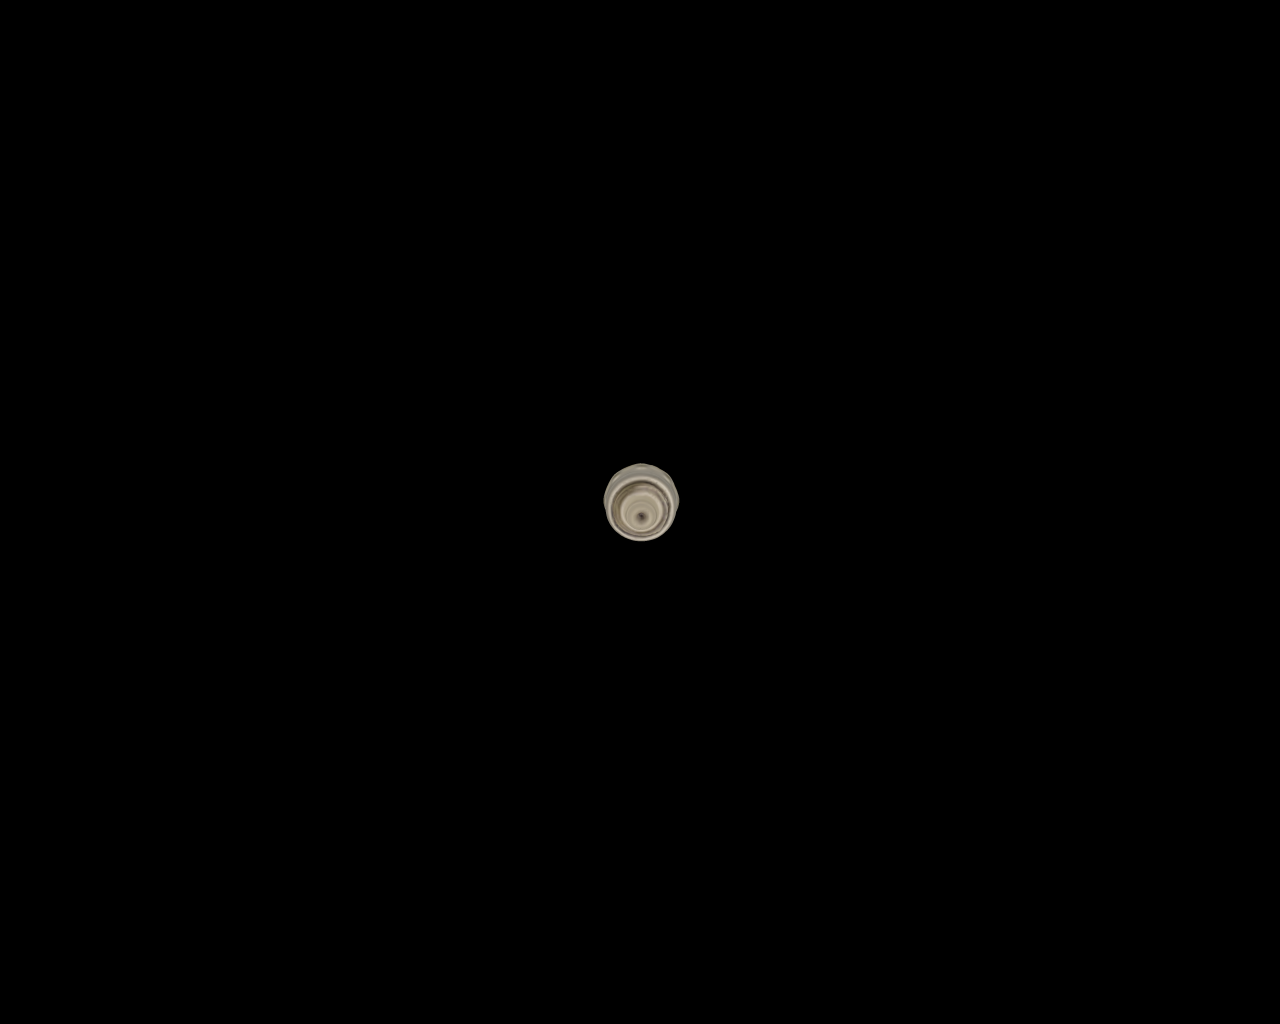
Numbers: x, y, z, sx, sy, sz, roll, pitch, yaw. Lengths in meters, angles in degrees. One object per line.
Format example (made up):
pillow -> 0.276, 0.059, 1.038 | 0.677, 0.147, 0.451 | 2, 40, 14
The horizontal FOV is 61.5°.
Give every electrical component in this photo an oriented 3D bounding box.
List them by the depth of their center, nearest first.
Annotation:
electrical component -> 0.001, -0.003, 0.650 | 0.048, 0.048, 0.062 | 0, 12, 0
